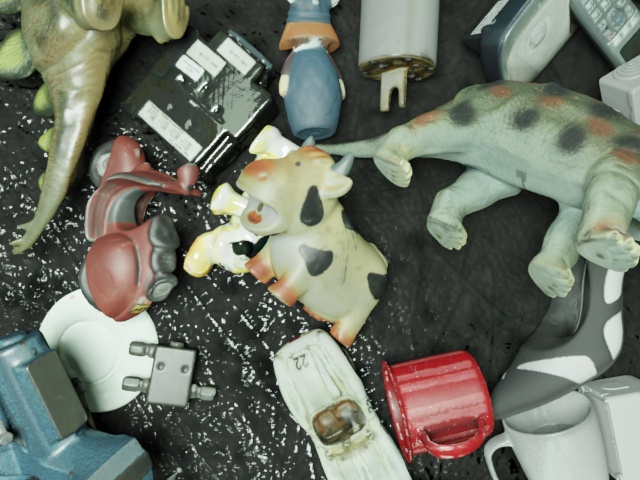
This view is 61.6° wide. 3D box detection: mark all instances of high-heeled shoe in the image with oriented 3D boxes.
[{"bbox_3d":[0.221,0.045,0.508,0.249,0.086,0.145,-38,84,-3],"label":"high-heeled shoe"}]

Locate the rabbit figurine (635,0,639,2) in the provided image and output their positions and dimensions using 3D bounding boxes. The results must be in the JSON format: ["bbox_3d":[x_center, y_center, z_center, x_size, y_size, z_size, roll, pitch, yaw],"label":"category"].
[{"bbox_3d":[0.330,-0.273,0.462,0.121,0.170,0.159,-27,87,2],"label":"rabbit figurine"}]

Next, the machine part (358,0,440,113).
[{"bbox_3d":[0.079,-0.247,0.521,0.079,0.079,0.243,4,89,3],"label":"machine part"}]

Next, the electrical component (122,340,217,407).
[{"bbox_3d":[-0.150,0.134,0.546,0.094,0.021,0.063,11,84,-8],"label":"electrical component"}]

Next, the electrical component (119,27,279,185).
[{"bbox_3d":[-0.109,-0.140,0.538,0.115,0.058,0.134,43,91,1],"label":"electrical component"}]

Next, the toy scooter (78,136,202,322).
[{"bbox_3d":[-0.167,-0.014,0.512,0.135,0.075,0.183,-5,83,31],"label":"toy scooter"}]

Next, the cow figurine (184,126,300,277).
[{"bbox_3d":[-0.059,-0.022,0.530,0.098,0.068,0.167,33,92,-8],"label":"cow figurine"}]

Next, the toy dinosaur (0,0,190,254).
[{"bbox_3d":[-0.223,-0.214,0.497,0.199,0.105,0.471,6,87,34],"label":"toy dinosaur"}]

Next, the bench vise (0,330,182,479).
[{"bbox_3d":[-0.272,0.193,0.506,0.241,0.129,0.223,-14,114,30],"label":"bench vise"}]

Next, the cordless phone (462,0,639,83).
[{"bbox_3d":[0.246,-0.179,0.518,0.184,0.089,0.146,39,91,-16],"label":"cordless phone"}]

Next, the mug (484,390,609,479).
[{"bbox_3d":[0.217,0.211,0.503,0.110,0.081,0.107,-22,95,-2],"label":"mug"}]

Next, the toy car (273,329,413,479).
[{"bbox_3d":[0.025,0.184,0.523,0.073,0.056,0.201,-29,87,2],"label":"toy car"}]

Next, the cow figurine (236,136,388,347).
[{"bbox_3d":[-0.001,-0.001,0.475,0.127,0.194,0.086,-52,42,-7],"label":"cow figurine"}]

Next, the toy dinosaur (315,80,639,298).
[{"bbox_3d":[0.188,-0.074,0.466,0.405,0.131,0.192,32,67,28],"label":"toy dinosaur"}]

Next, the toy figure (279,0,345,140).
[{"bbox_3d":[-0.011,-0.179,0.534,0.058,0.064,0.154,-8,82,40],"label":"toy figure"}]
